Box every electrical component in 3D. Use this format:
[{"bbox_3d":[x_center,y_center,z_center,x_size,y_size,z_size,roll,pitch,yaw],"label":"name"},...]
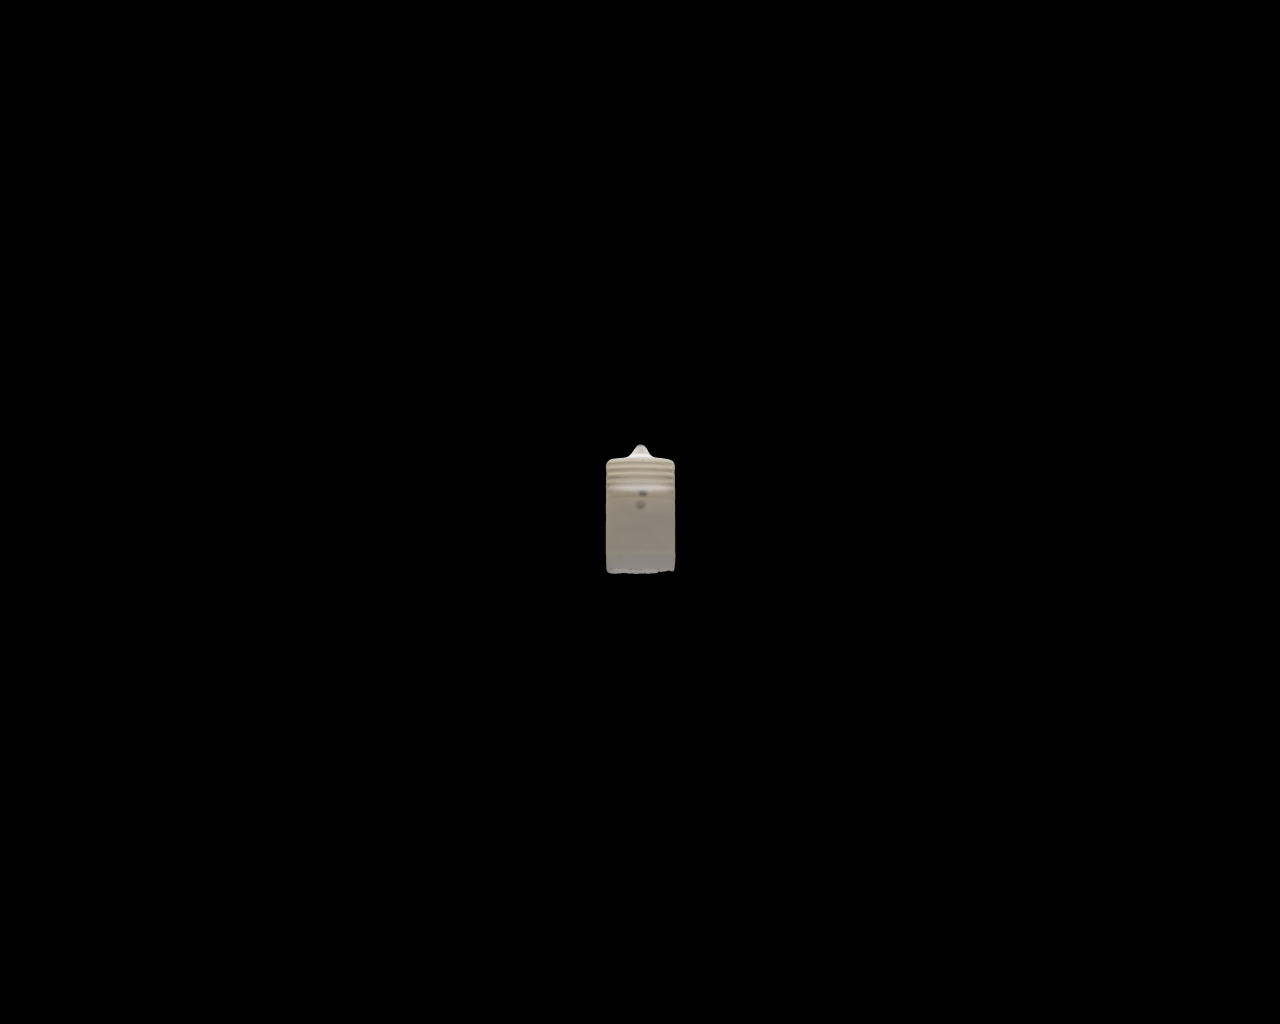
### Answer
[{"bbox_3d":[0.001,-0.003,0.650,0.043,0.081,0.043,0,-7,0],"label":"electrical component"}]
